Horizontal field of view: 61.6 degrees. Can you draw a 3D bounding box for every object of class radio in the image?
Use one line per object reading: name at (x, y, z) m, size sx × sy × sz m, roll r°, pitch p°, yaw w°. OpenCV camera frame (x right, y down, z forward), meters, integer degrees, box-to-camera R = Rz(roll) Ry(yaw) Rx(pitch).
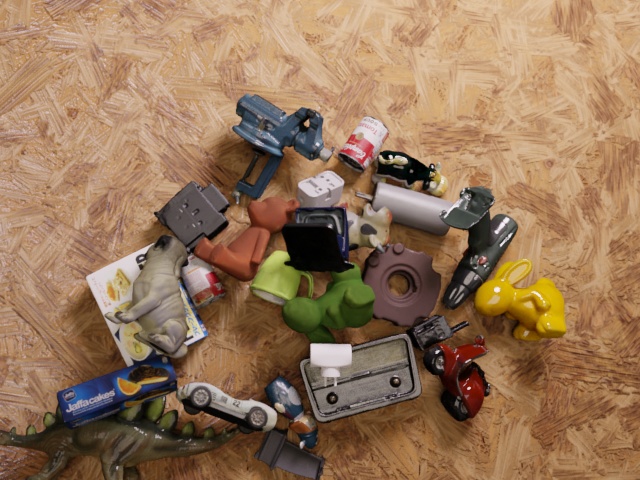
radio at (0.081, 0.276, 1.079) m, size 0.230 × 0.073 × 0.131 m, roll -14°, pitch 81°, yaw -3°

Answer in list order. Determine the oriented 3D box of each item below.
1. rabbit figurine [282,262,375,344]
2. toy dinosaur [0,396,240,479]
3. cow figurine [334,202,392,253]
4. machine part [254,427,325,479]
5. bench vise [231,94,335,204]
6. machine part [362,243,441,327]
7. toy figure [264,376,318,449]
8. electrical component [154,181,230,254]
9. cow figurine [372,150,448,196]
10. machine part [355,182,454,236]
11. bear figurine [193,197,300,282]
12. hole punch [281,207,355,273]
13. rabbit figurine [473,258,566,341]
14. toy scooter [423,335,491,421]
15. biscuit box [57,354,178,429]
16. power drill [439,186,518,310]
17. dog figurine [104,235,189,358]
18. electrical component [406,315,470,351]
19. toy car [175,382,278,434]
rabbit figurine at (0.006, 0.134, 1.053) m, size 0.170 × 0.158 × 0.121 m, roll -12°, pitch 47°, yaw -15°
toy dinosaur at (-0.382, 0.383, 1.032) m, size 0.471 × 0.105 × 0.198 m, roll 11°, pitch 78°, yaw -12°
cow figurine at (0.056, -0.011, 1.085) m, size 0.195 × 0.085 × 0.127 m, roll -28°, pitch 92°, yaw 19°
machine part at (-0.055, 0.431, 1.075) m, size 0.139 × 0.039 × 0.084 m, roll 27°, pitch 77°, yaw 2°
bench vise at (-0.099, -0.178, 1.110) m, size 0.223 × 0.129 × 0.240 m, roll 29°, pitch 103°, yaw -9°
machine part at (0.165, 0.094, 1.116) m, size 0.179 × 0.056 × 0.179 m, roll 0°, pitch 85°, yaw -3°
toy figure at (-0.051, 0.345, 1.069) m, size 0.064 × 0.058 × 0.154 m, roll -34°, pitch 84°, yaw -38°
electrical component at (-0.255, -0.053, 1.112) m, size 0.134 × 0.058 × 0.115 m, roll -42°, pitch 89°, yaw -6°
cow figurine at (0.196, -0.143, 1.125) m, size 0.167 × 0.098 × 0.068 m, roll 14°, pitch 76°, yaw -1°
machine part at (0.190, -0.065, 1.126) m, size 0.243 × 0.079 × 0.079 m, roll 15°, pitch 83°, yaw -1°
bear figurine at (-0.138, -0.019, 1.068) m, size 0.131 × 0.120 × 0.196 m, roll 34°, pitch 81°, yaw -34°
hole punch at (-0.002, -0.003, 1.031) m, size 0.142 × 0.092 × 0.115 m, roll -1°, pitch 124°, yaw 18°
rabbit figurine at (0.399, 0.119, 1.088) m, size 0.173 × 0.122 × 0.162 m, roll 9°, pitch 83°, yaw -5°
toy scooter at (0.293, 0.266, 1.079) m, size 0.135 × 0.075 × 0.183 m, roll -33°, pitch 109°, yaw -15°
biscuit box at (-0.368, 0.277, 0.987) m, size 0.203 × 0.059 × 0.063 m, roll -17°, pitch 62°, yaw -24°
power drill at (0.305, 0.010, 1.073) m, size 0.232 × 0.086 × 0.207 m, roll -46°, pitch 130°, yaw -14°
dog figurine at (-0.281, 0.104, 1.013) m, size 0.172 × 0.121 × 0.190 m, roll 49°, pitch 59°, yaw -31°
electrical component at (0.242, 0.181, 1.100) m, size 0.119 × 0.075 × 0.047 m, roll -28°, pitch 86°, yaw -1°
toy car at (-0.182, 0.323, 1.039) m, size 0.202 × 0.073 × 0.056 m, roll 25°, pitch 54°, yaw -12°
